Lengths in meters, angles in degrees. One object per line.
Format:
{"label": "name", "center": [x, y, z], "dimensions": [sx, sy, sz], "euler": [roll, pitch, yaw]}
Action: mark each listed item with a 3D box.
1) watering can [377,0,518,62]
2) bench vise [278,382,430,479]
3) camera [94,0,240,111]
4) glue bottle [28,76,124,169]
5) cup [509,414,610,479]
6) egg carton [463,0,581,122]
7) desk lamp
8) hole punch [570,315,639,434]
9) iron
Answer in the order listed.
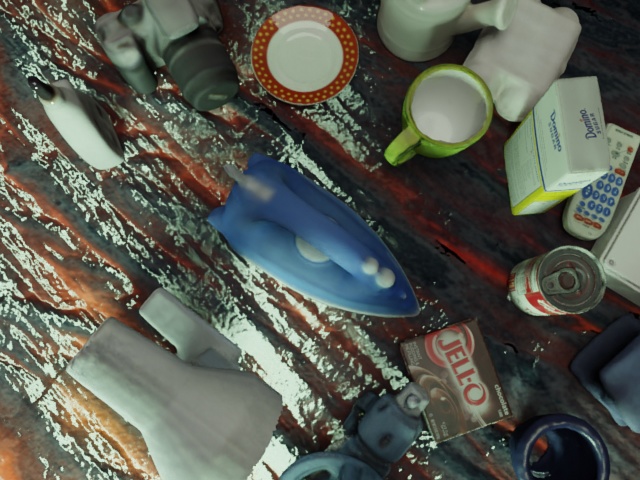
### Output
{"label": "watering can", "center": [0.127, -0.281, 0.618], "dimensions": [0.173, 0.194, 0.101], "euler": [10, 81, 2]}
{"label": "bench vise", "center": [0.024, 0.221, 0.526], "dimensions": [0.121, 0.220, 0.207], "euler": [19, 82, 3]}
{"label": "camera", "center": [-0.164, -0.216, 0.654], "dimensions": [0.143, 0.101, 0.137], "euler": [-29, 82, -4]}
{"label": "glue bottle", "center": [-0.260, -0.132, 0.604], "dimensions": [0.037, 0.173, 0.078], "euler": [-22, 82, -3]}
{"label": "cup", "center": [0.225, 0.231, 0.589], "dimensions": [0.091, 0.095, 0.118], "euler": [42, 83, 6]}
{"label": "egg carton", "center": [0.234, -0.216, 0.671], "dimensions": [0.107, 0.069, 0.150], "euler": [29, 82, 4]}
{"label": "desk lamp", "center": [-0.135, 0.139, 0.542], "dimensions": [0.203, 0.213, 0.118], "euler": [37, 83, 6]}
{"label": "hole punch", "center": [0.345, 0.140, 0.605], "dimensions": [0.109, 0.091, 0.101], "euler": [-40, 83, -6]}
{"label": "iron", "center": [0.006, 0.002, 0.600], "dimensions": [0.258, 0.141, 0.119], "euler": [33, 82, 5]}
